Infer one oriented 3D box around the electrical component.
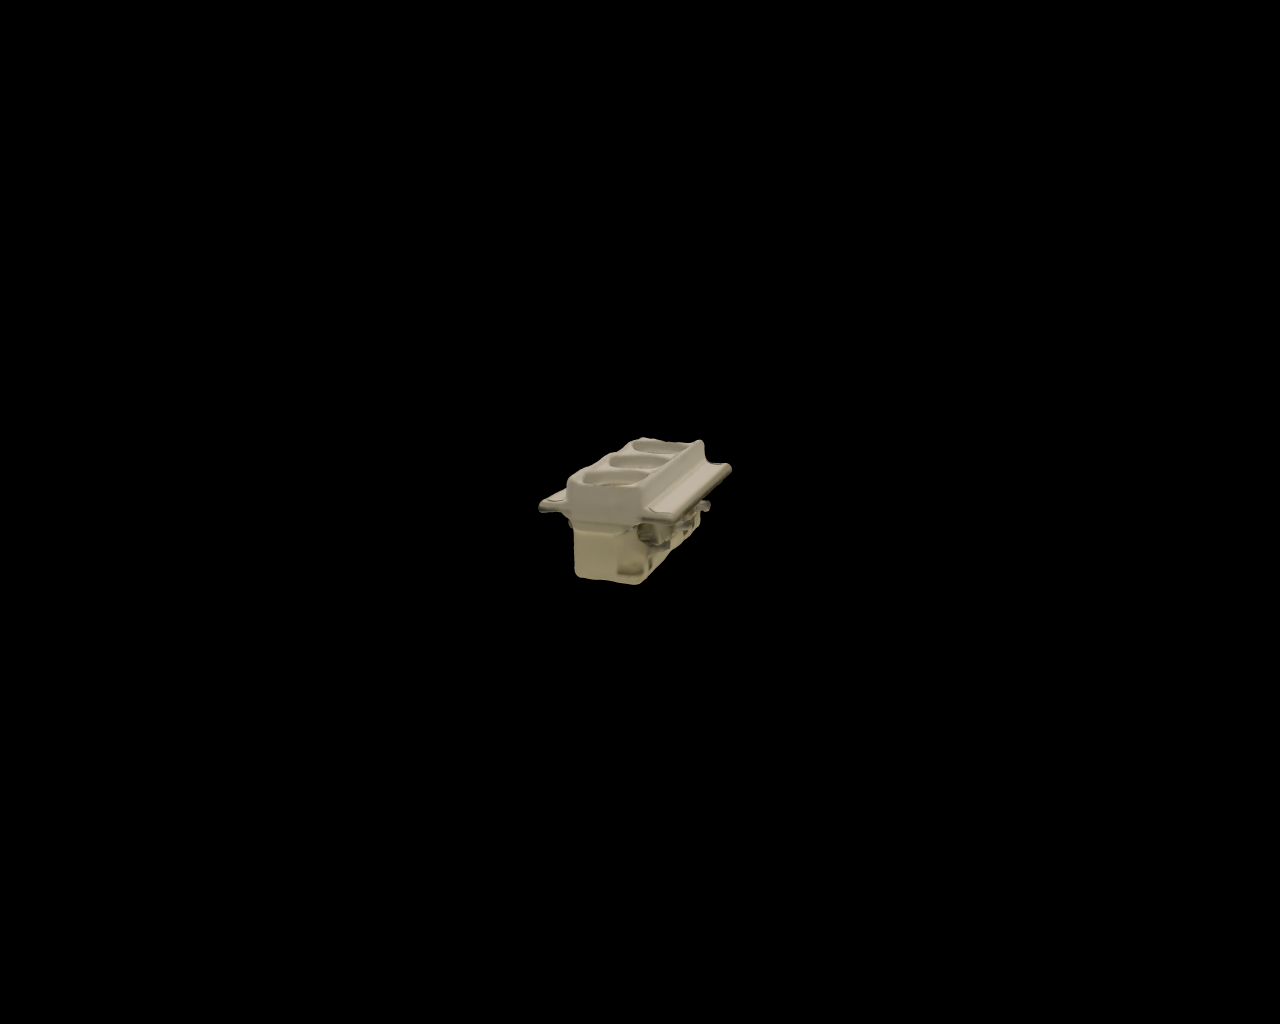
[{"bbox_3d":[0.001,-0.003,0.650,0.079,0.063,0.121,6,17,19],"label":"electrical component"}]
